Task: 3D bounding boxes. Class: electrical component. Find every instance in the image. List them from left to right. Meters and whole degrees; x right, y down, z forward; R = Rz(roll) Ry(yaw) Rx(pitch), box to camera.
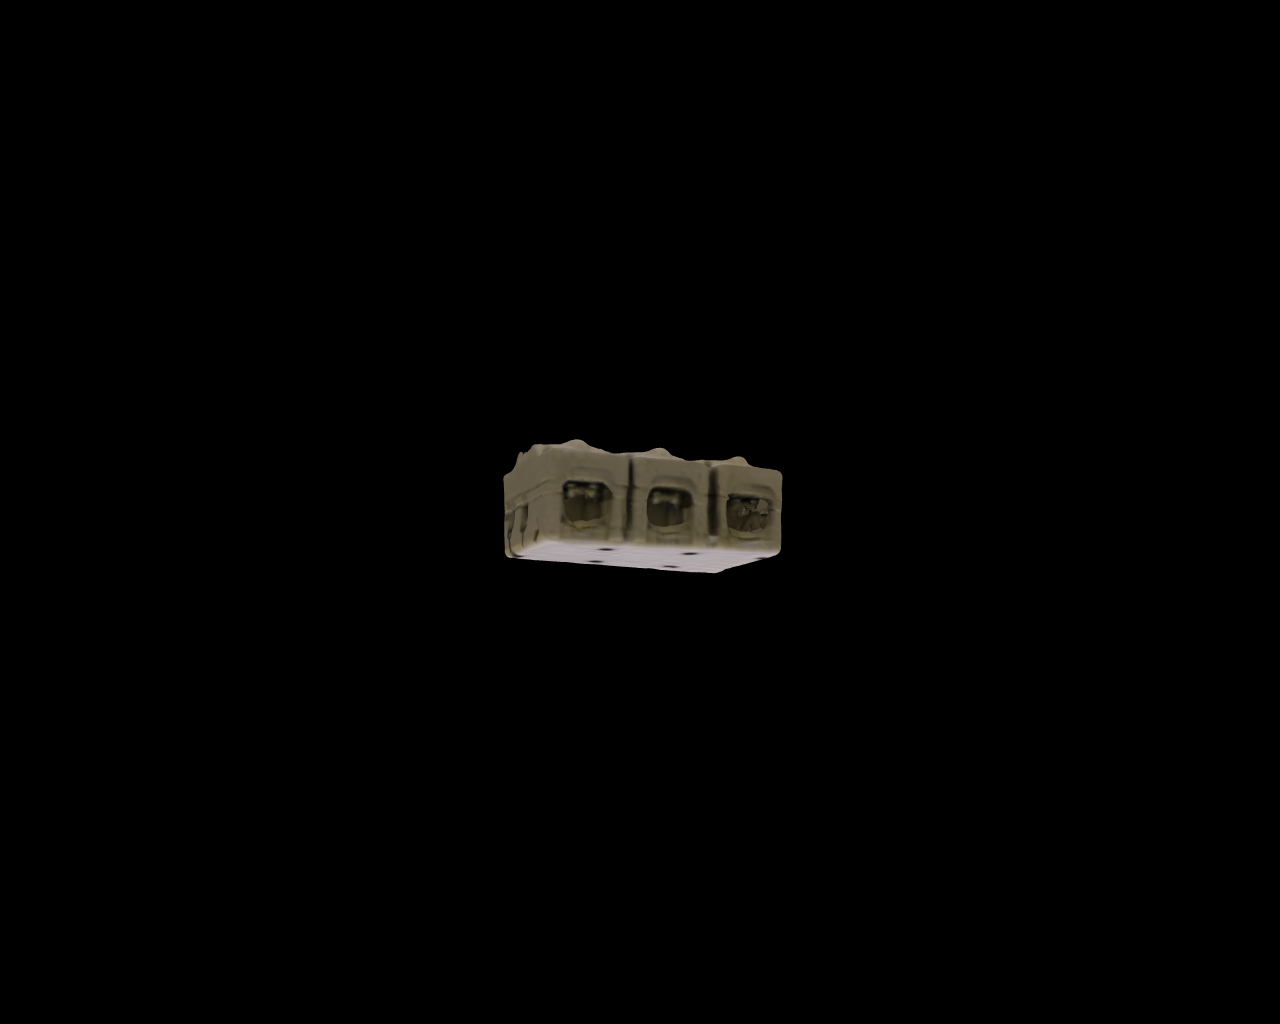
[{"bbox_3d":[0.001,-0.003,0.650,0.150,0.061,0.089,5,-11,-24],"label":"electrical component"}]
